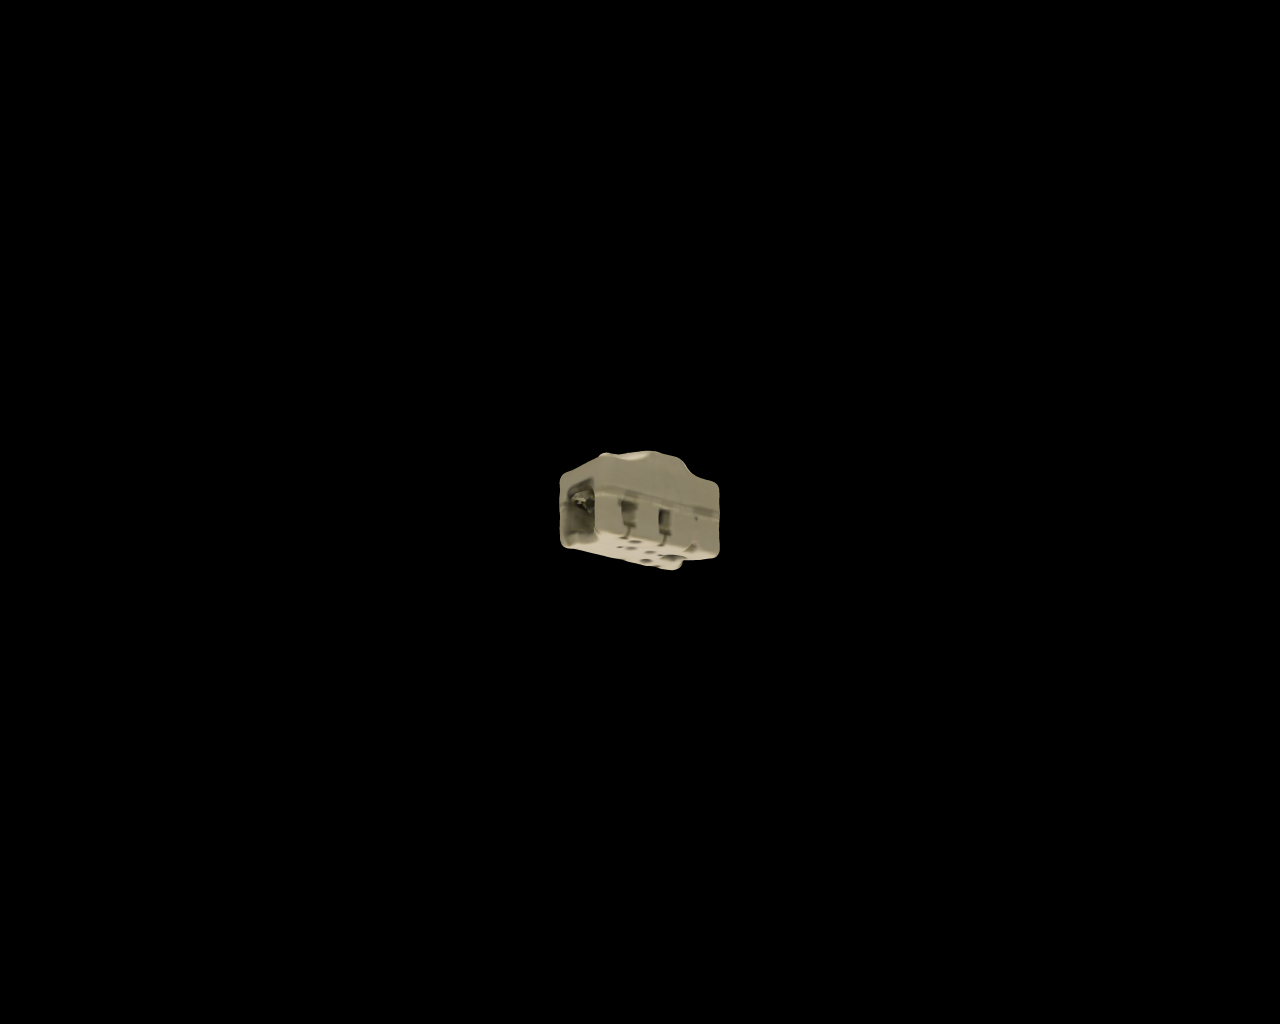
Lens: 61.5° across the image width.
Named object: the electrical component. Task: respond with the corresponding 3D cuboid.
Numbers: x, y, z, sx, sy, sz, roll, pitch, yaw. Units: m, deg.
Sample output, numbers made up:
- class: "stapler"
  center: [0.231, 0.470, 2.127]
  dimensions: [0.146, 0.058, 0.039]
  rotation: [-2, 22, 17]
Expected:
- class: "electrical component"
  center: [0.001, -0.003, 0.650]
  dimensions: [0.089, 0.056, 0.050]
  rotation: [13, -22, -36]
